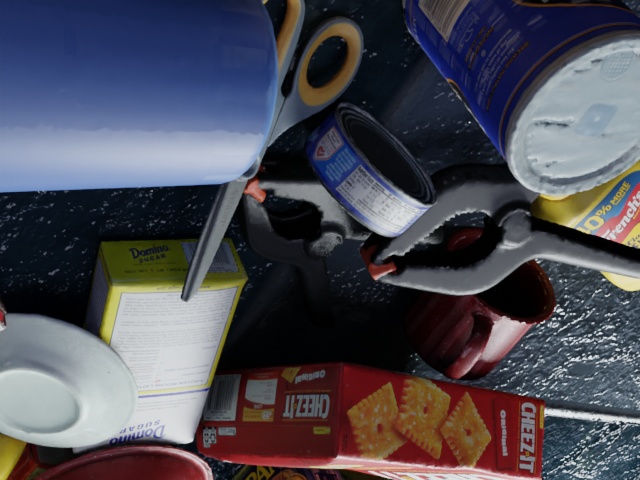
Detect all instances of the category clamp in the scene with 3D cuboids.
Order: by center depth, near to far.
[{"bbox_3d":[0.128,-0.026,0.706,0.210,0.036,0.164,-13,118,-6],"label":"clamp"},{"bbox_3d":[-0.005,0.001,0.724,0.171,0.039,0.120,27,111,-38],"label":"clamp"}]

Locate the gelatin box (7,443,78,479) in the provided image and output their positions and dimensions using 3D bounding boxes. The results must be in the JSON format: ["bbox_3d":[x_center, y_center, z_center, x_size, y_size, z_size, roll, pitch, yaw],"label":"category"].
[{"bbox_3d":[-0.203,0.187,0.817,0.089,0.030,0.073,23,120,-42],"label":"gelatin box"}]

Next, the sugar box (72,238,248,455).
[{"bbox_3d":[-0.117,0.076,0.736,0.093,0.048,0.176,-1,136,-26],"label":"sugar box"}]

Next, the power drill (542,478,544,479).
[{"bbox_3d":[0.117,0.263,0.941,0.188,0.057,0.184,-33,142,9],"label":"power drill"}]

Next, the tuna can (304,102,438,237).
[{"bbox_3d":[0.031,-0.043,0.661,0.034,0.086,0.086,-44,136,21],"label":"tuna can"}]

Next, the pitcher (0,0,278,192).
[{"bbox_3d":[-0.145,-0.093,0.498,0.242,0.145,0.149,-1,145,-32],"label":"pitcher"}]

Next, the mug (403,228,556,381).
[{"bbox_3d":[0.113,0.058,0.792,0.093,0.117,0.082,28,127,-6],"label":"mug"}]

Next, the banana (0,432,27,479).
[{"bbox_3d":[-0.263,0.212,0.752,0.198,0.037,0.069,-64,168,7],"label":"banana"}]

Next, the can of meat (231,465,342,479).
[{"bbox_3d":[-0.024,0.219,0.902,0.057,0.084,0.102,15,124,-39],"label":"can of meat"}]

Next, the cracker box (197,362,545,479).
[{"bbox_3d":[0.039,0.142,0.805,0.213,0.072,0.164,17,162,-38],"label":"cracker box"}]

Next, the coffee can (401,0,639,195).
[{"bbox_3d":[0.120,-0.108,0.598,0.102,0.140,0.103,-15,138,-14],"label":"coffee can"}]

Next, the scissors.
[{"bbox_3d":[-0.028,-0.055,0.638,0.096,0.016,0.202,-7,122,-33],"label":"scissors"}]

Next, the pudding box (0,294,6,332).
[{"bbox_3d":[-0.257,0.040,0.630,0.113,0.039,0.090,-27,139,-3],"label":"pudding box"}]

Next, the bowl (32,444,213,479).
[{"bbox_3d":[-0.153,0.220,0.803,0.162,0.055,0.162,-13,141,-11],"label":"bowl"}]

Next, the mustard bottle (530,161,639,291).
[{"bbox_3d":[0.211,-0.028,0.793,0.191,0.058,0.096,25,116,-42],"label":"mustard bottle"}]
